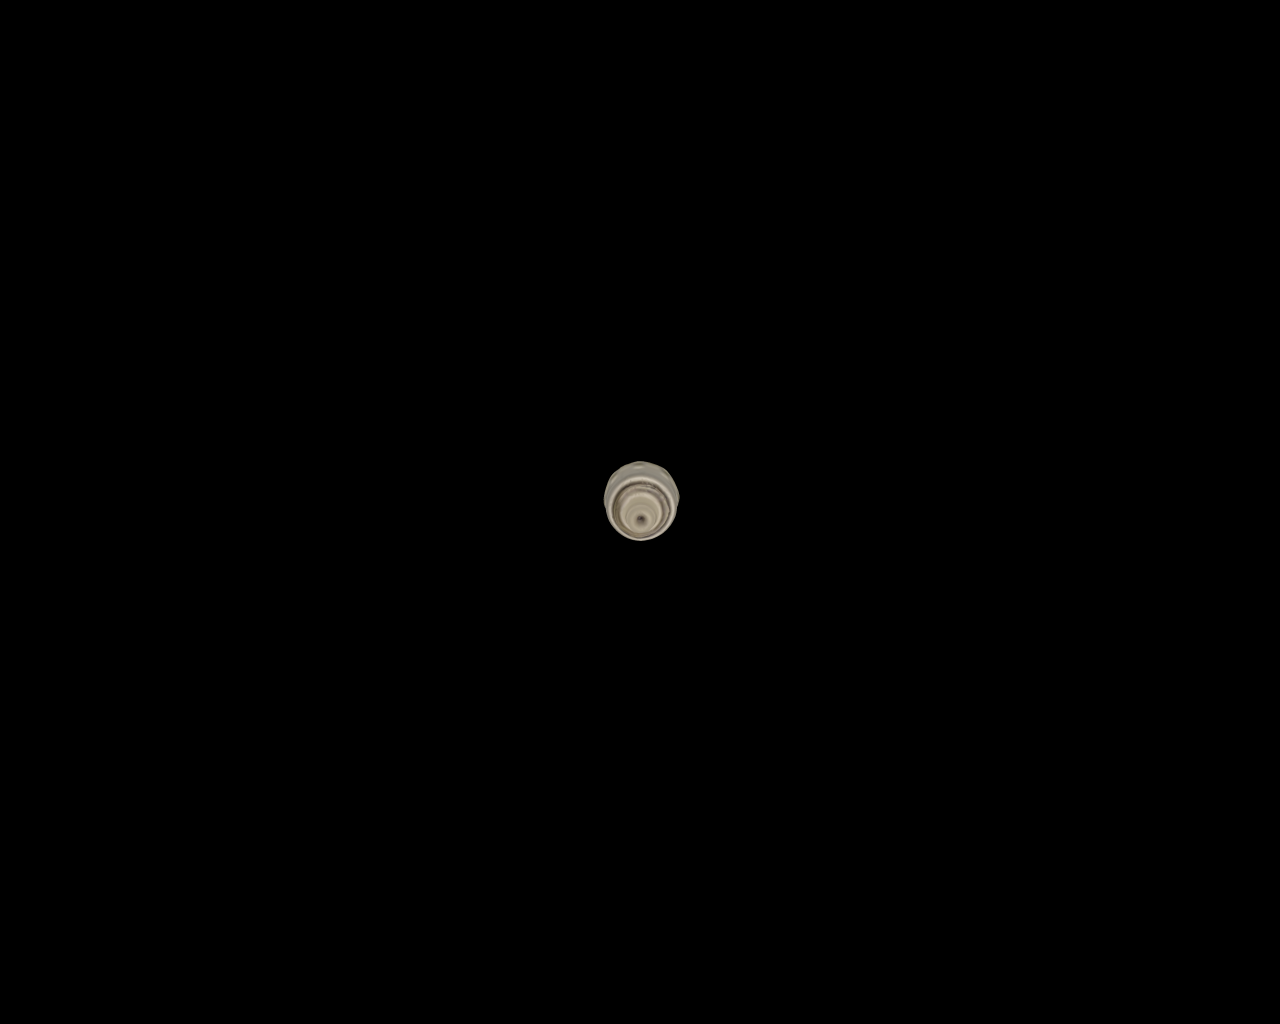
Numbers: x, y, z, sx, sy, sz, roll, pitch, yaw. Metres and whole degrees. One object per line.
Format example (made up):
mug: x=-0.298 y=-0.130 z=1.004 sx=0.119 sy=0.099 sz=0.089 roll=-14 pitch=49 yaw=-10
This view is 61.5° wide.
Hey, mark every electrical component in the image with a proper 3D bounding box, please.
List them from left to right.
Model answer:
electrical component: x=0.001 y=-0.003 z=0.650 sx=0.048 sy=0.048 sz=0.062 roll=0 pitch=16 yaw=0
